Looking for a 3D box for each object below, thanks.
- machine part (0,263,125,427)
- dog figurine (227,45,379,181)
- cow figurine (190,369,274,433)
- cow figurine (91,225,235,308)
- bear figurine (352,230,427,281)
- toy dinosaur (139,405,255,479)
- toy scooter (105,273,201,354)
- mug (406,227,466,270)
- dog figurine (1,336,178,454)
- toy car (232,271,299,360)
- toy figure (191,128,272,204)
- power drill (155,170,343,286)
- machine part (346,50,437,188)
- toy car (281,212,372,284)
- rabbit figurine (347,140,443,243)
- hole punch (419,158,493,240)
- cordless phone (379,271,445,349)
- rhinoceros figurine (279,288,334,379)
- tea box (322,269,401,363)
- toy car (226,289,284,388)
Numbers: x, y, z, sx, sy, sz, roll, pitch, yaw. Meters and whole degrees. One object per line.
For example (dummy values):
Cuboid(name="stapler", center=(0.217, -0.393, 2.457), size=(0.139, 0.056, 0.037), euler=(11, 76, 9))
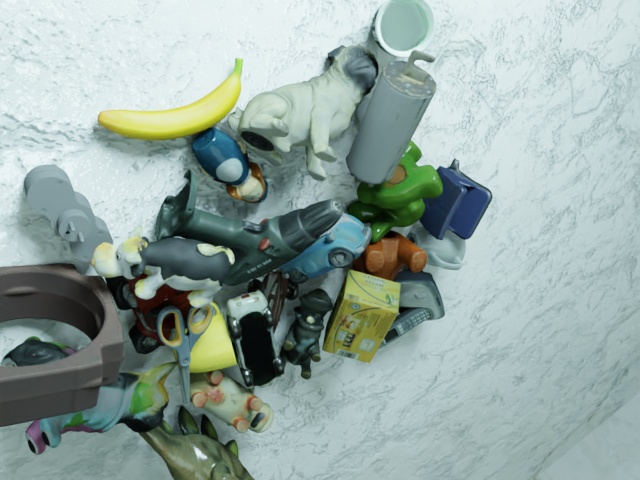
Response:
Cuboid(name="machine part", center=(-0.355, 0.120, 0.650), size=(0.201, 0.202, 0.087), euler=(-3, 124, -34))
Cuboid(name="dog figurine", center=(-0.019, -0.203, 0.752), size=(0.172, 0.121, 0.190), euler=(24, 73, -15))
Cuboid(name="cow figurine", center=(-0.163, 0.293, 0.976), size=(0.194, 0.127, 0.085), euler=(41, 73, -28))
Cuboid(name="cow figurine", center=(-0.200, 0.028, 0.695), size=(0.167, 0.068, 0.098), euler=(17, 136, -36))
Cuboid(name="bear figurine", center=(0.107, 0.083, 1.001), size=(0.120, 0.132, 0.195), euler=(4, 111, -16))
Cuboid(name="toy dinosaur", center=(-0.209, 0.402, 0.954), size=(0.105, 0.199, 0.470), euler=(-37, 126, -9))
Cuboid(name="toy scooter", center=(-0.233, 0.083, 0.801), size=(0.135, 0.075, 0.183), euler=(-24, 134, -20))
Cuboid(name="mug", center=(0.225, 0.020, 1.059), size=(0.107, 0.110, 0.080), euler=(6, 131, -24))
Cuboid(name="dog figurine", center=(-0.325, 0.210, 0.793), size=(0.108, 0.191, 0.219), euler=(-38, 166, 38))
Cuboid(name="toy car", center=(-0.098, 0.145, 0.955), size=(0.089, 0.053, 0.202), euler=(5, 118, -34))
Cuboid(name="toy figure", center=(-0.120, -0.095, 0.767), size=(0.064, 0.058, 0.154), euler=(-14, 143, 25))
Cuboid(name="power drill", center=(-0.112, -0.023, 0.765), size=(0.207, 0.086, 0.232), euler=(19, 138, -38))
Cuboid(name="machine part", center=(0.096, -0.161, 0.762), size=(0.079, 0.079, 0.243), euler=(-15, 150, -26))
Cuboid(name="toy car", center=(-0.002, -0.003, 0.881), size=(0.162, 0.109, 0.102), euler=(-22, 104, 25))
Cuboid(name="rabbit figurine", center=(0.135, -0.064, 0.928), size=(0.159, 0.121, 0.170), euler=(-39, 149, -1))
Cuboid(name="hole punch", center=(0.231, -0.068, 0.986), size=(0.092, 0.116, 0.142), euler=(-5, 125, -41))
Cuboid(name="cordless phone", center=(0.160, 0.145, 1.116), size=(0.184, 0.089, 0.146), euler=(-34, 134, -4))
Cuboid(name="rhinoceros figurine", center=(-0.024, 0.170, 0.985), size=(0.073, 0.112, 0.190), euler=(19, 130, -1))
Cuboid(name="tea box", center=(0.070, 0.138, 0.952), size=(0.098, 0.068, 0.169), euler=(16, 135, -4))
Cuboid(name="toy car", center=(-0.108, 0.173, 0.904), size=(0.073, 0.056, 0.201), euler=(-17, 126, -15))
